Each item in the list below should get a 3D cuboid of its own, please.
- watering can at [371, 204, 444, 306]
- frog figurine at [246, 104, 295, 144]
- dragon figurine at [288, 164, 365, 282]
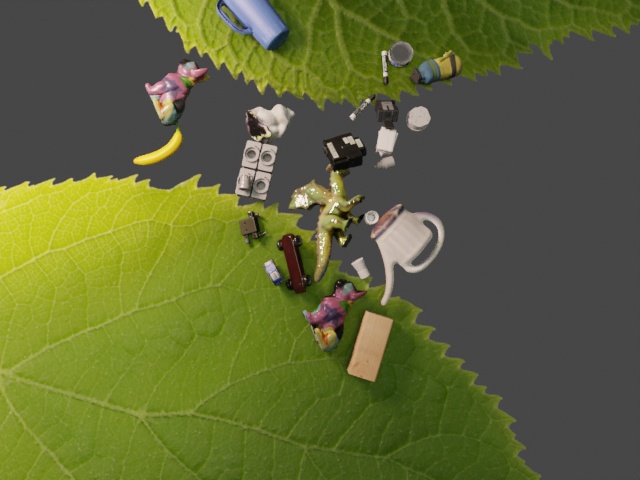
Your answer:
[{"bbox_3d":[0.261,0.031,1.725,0.225,0.103,0.349,43,83,2],"label":"watering can"},{"bbox_3d":[-0.170,-0.406,1.764,0.138,0.120,0.162,35,45,16],"label":"frog figurine"},{"bbox_3d":[0.005,-0.088,1.745,0.244,0.120,0.413,30,81,17],"label":"dragon figurine"}]
